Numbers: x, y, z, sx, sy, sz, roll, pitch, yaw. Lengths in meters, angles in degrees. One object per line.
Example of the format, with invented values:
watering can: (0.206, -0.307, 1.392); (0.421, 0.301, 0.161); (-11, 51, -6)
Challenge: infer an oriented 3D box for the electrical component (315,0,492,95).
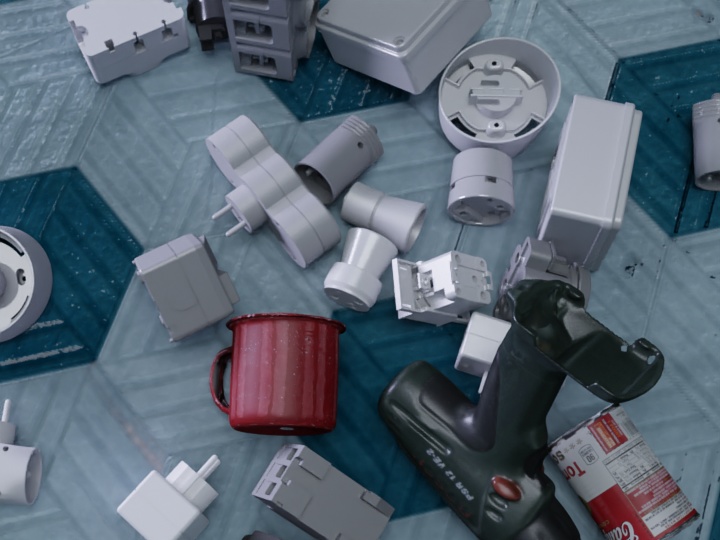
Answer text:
electrical component: (0.037, -0.218, 0.923); (0.109, 0.056, 0.108); (29, 70, 37)

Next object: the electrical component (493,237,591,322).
electrical component: (0.147, 0.017, 0.857); (0.057, 0.078, 0.058); (15, 32, -8)

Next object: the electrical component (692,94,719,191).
electrical component: (0.307, -0.113, 0.919); (0.043, 0.043, 0.081); (4, 70, 0)

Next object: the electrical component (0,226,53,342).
electrical component: (-0.301, 0.010, 0.862); (0.099, 0.064, 0.099); (0, 85, -4)

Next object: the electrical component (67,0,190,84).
electrical component: (-0.199, -0.206, 0.933); (0.089, 0.055, 0.050); (-26, 73, -10)

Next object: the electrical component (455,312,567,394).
electrical component: (0.115, 0.085, 0.843); (0.083, 0.047, 0.075); (17, 71, 5)

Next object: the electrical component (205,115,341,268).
electrical component: (-0.086, -0.056, 0.884); (0.074, 0.052, 0.138); (-36, 75, -13)

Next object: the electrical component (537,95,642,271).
electrical component: (0.181, -0.067, 0.866); (0.056, 0.108, 0.108); (13, 71, 6)

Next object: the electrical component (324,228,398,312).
electrical component: (0.000, 0.000, 0.871); (0.045, 0.045, 0.055); (23, 72, 6)

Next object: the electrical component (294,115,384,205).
electrical component: (-0.013, -0.096, 0.903); (0.043, 0.043, 0.081); (38, 60, 11)

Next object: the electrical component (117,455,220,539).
electrical component: (-0.132, 0.168, 0.797); (0.047, 0.065, 0.076); (40, 74, 12)

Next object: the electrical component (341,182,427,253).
electrical component: (0.017, -0.046, 0.891); (0.065, 0.044, 0.044); (24, 72, 12)

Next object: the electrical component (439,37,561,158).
electrical component: (0.116, -0.144, 0.914); (0.099, 0.064, 0.099); (1, 71, -2)

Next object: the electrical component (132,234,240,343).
electrical component: (-0.136, 0.010, 0.842); (0.061, 0.096, 0.061); (-26, 102, -10)

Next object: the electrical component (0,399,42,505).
electrical component: (-0.283, 0.136, 0.816); (0.077, 0.043, 0.079); (4, 70, 0)

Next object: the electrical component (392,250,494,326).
electrical component: (0.066, 0.014, 0.851); (0.081, 0.064, 0.042); (12, 63, -41)

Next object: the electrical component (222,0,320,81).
electrical component: (-0.071, -0.235, 0.896); (0.062, 0.150, 0.089); (11, 71, 3)

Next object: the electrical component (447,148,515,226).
electrical component: (0.101, -0.069, 0.894); (0.055, 0.055, 0.047); (5, 67, 0)
